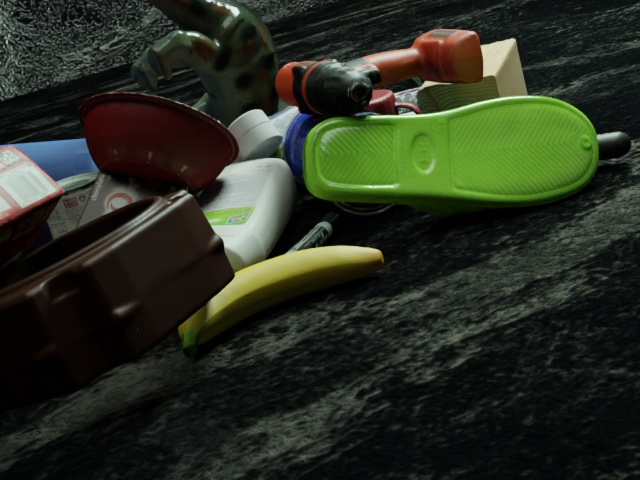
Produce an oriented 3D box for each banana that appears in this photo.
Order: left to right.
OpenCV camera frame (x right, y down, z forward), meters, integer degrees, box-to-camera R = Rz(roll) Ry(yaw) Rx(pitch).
[{"bbox_3d":[-0.041,0.044,0.868,0.197,0.037,0.070,-26,39,-29],"label":"banana"}]

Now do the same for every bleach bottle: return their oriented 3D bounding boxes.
[{"bbox_3d":[-0.088,-0.007,1.019,0.103,0.068,0.250,-12,20,14],"label":"bleach bottle"}]

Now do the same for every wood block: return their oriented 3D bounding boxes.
[{"bbox_3d":[0.182,-0.162,1.236,0.090,0.091,0.205,-9,18,20],"label":"wood block"}]

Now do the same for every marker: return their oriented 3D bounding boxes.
[{"bbox_3d":[-0.006,0.001,0.996,0.020,0.020,0.121,-6,19,25],"label":"marker"}]

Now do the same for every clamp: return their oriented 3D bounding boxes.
[{"bbox_3d":[0.210,-0.088,1.066,0.171,0.039,0.120,-14,17,0],"label":"clamp"}]

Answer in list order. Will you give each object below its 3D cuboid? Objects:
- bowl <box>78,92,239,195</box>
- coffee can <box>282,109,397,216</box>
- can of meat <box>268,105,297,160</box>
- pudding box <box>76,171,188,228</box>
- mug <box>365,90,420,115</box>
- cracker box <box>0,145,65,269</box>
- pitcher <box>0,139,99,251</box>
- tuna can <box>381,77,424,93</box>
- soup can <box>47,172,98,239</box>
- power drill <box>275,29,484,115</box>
[{"bbox_3d":[-0.163,-0.082,1.042,0.162,0.055,0.162,10,-21,4],"label":"bowl"},{"bbox_3d":[0.028,-0.089,1.108,0.102,0.103,0.140,-18,18,-12],"label":"coffee can"},{"bbox_3d":[-0.048,-0.102,1.229,0.057,0.102,0.083,42,47,14],"label":"can of meat"},{"bbox_3d":[-0.180,-0.006,1.001,0.090,0.039,0.113,10,52,3],"label":"pudding box"},{"bbox_3d":[0.066,-0.126,1.228,0.117,0.081,0.093,-7,18,22],"label":"mug"},{"bbox_3d":[-0.325,0.033,0.879,0.214,0.072,0.164,-49,-4,34],"label":"cracker box"},{"bbox_3d":[-0.311,-0.046,1.200,0.243,0.149,0.144,-4,-23,32],"label":"pitcher"},{"bbox_3d":[0.099,-0.188,1.390,0.086,0.086,0.034,-15,19,-1],"label":"tuna can"},{"bbox_3d":[-0.236,-0.010,1.076,0.068,0.102,0.068,-14,17,4],"label":"soup can"},{"bbox_3d":[0.064,-0.167,1.062,0.187,0.057,0.185,-14,17,-19],"label":"power drill"}]
